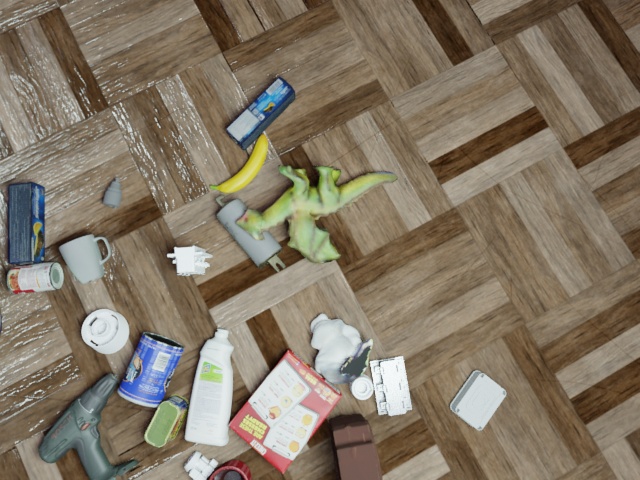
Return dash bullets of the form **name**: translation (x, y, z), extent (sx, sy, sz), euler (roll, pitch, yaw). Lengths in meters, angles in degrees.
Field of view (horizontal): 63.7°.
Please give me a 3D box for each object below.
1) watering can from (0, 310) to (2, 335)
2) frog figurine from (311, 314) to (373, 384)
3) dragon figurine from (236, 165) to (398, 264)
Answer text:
- **watering can**: translation (-0.787, 0.147, 1.161), extent (0.104, 0.351, 0.222), euler (5, -12, -19)
- **frog figurine**: translation (0.034, 0.256, 1.213), extent (0.161, 0.139, 0.120), euler (24, -27, 39)
- **dragon figurine**: translation (0.004, -0.063, 1.257), extent (0.410, 0.244, 0.121), euler (2, -4, -14)
